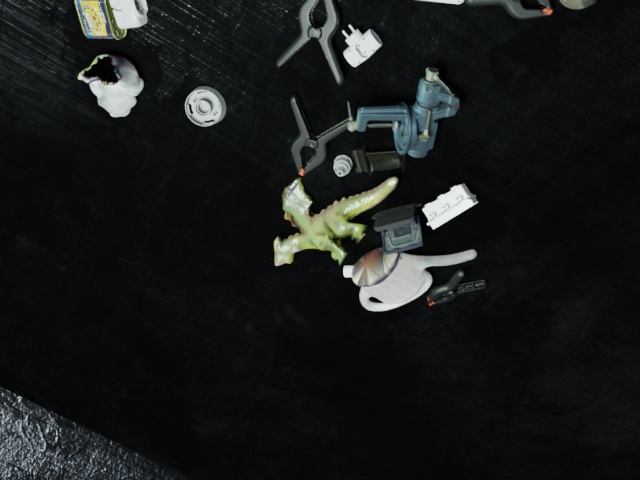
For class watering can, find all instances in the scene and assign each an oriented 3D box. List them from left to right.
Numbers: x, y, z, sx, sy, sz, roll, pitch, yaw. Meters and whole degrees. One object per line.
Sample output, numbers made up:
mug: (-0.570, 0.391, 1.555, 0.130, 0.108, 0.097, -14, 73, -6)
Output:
watering can: (0.236, 0.083, 1.404, 0.344, 0.106, 0.221, -37, 130, 23)

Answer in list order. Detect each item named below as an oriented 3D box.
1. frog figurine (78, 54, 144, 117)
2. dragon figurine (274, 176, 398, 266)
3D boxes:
frog figurine: (-0.505, -0.381, 1.289, 0.137, 0.125, 0.157, -6, 159, 7)
dragon figurine: (0.004, -0.069, 1.374, 0.243, 0.124, 0.403, 34, 116, -1)
